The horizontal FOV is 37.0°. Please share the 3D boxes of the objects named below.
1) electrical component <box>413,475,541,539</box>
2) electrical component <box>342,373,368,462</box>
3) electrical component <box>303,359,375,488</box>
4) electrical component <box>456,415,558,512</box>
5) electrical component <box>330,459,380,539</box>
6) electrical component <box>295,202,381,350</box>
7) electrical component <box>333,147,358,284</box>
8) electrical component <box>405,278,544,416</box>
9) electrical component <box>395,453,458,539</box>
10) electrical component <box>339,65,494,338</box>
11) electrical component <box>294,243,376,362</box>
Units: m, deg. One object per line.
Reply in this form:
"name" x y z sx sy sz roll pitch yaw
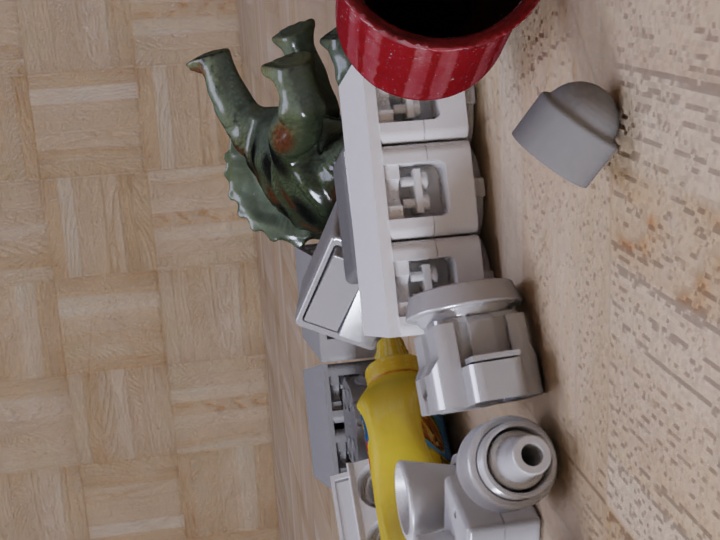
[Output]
"electrical component" 0.049 0.154 0.559 0.047 0.076 0.083 -114 20 -64
"electrical component" 0.017 0.116 0.830 0.080 0.051 0.080 175 90 -81
"electrical component" -0.009 0.138 0.979 0.186 0.060 0.105 140 124 -80
"electrical component" 0.070 0.087 0.491 0.062 0.043 0.043 117 146 -72
"electrical component" 0.030 0.194 0.745 0.063 0.079 0.121 58 -162 -56
"electrical component" 0.000 0.000 0.739 0.061 0.062 0.096 -83 15 -56
"electrical component" 0.021 -0.030 0.672 0.061 0.062 0.096 136 128 -79
"electrical component" 0.054 0.037 0.520 0.078 0.058 0.057 126 135 -75
"electrical component" 0.051 0.125 0.600 0.045 0.055 0.045 174 90 -81
"electrical component" 0.031 -0.040 0.599 0.089 0.062 0.150 163 102 -81
"electrical component" -0.016 0.024 0.951 0.150 0.062 0.089 -154 59 -80
